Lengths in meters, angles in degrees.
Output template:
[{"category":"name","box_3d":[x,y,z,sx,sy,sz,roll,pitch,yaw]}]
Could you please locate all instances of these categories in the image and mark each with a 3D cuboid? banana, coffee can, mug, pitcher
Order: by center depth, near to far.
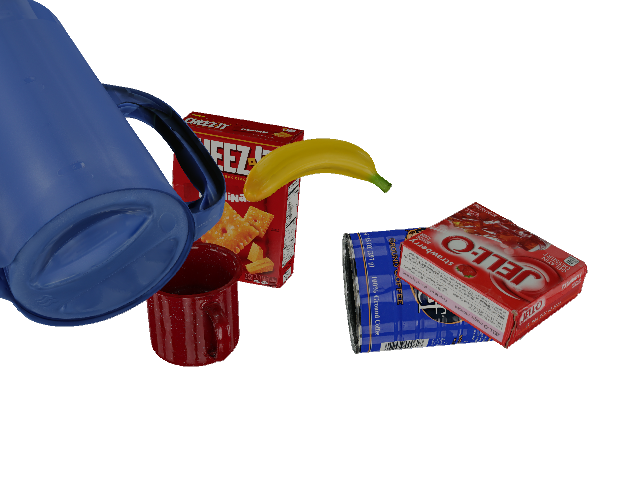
[{"category":"pitcher","box_3d":[-0.188,-0.069,0.778,0.145,0.243,0.149,-43,-33,14]},{"category":"coffee can","box_3d":[0.093,0.039,0.895,0.140,0.103,0.103,-5,0,-3]},{"category":"mug","box_3d":[-0.108,0.064,0.953,0.093,0.081,0.117,-17,35,-27]},{"category":"banana","box_3d":[-0.009,-0.078,1.132,0.197,0.037,0.070,-8,48,-38]}]

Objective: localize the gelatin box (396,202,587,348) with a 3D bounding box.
[{"category":"gelatin box","box_3d":[0.103,0.018,0.646,0.073,0.030,0.089,-27,46,-37]}]

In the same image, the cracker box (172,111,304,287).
[{"category":"cracker box","box_3d":[-0.116,-0.053,1.446,0.164,0.214,0.072,11,25,13]}]
